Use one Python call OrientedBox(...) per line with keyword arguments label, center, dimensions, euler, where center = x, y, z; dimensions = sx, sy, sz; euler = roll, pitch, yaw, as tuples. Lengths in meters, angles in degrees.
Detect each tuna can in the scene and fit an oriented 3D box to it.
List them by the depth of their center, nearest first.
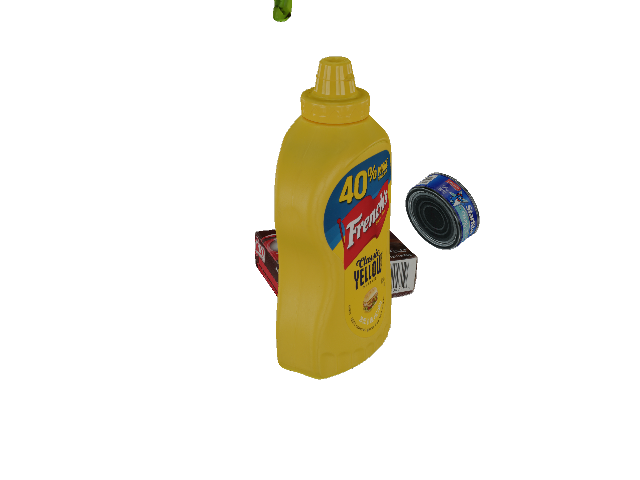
OrientedBox(label="tuna can", center=(0.139, -0.033, 1.225), dimensions=(0.033, 0.086, 0.086), euler=(-36, 19, -29))

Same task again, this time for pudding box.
OrientedBox(label="pudding box", center=(0.011, 0.018, 0.876), dimensions=(0.113, 0.039, 0.090), euler=(-5, 25, -19))

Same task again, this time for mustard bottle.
OrientedBox(label="mustard bottle", center=(0.009, -0.018, 0.657), dimensions=(0.058, 0.192, 0.096), euler=(15, 28, 32))

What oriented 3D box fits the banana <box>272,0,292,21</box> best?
OrientedBox(label="banana", center=(-0.086, -0.189, 0.675), dimensions=(0.198, 0.069, 0.037), euler=(20, -34, 30))
